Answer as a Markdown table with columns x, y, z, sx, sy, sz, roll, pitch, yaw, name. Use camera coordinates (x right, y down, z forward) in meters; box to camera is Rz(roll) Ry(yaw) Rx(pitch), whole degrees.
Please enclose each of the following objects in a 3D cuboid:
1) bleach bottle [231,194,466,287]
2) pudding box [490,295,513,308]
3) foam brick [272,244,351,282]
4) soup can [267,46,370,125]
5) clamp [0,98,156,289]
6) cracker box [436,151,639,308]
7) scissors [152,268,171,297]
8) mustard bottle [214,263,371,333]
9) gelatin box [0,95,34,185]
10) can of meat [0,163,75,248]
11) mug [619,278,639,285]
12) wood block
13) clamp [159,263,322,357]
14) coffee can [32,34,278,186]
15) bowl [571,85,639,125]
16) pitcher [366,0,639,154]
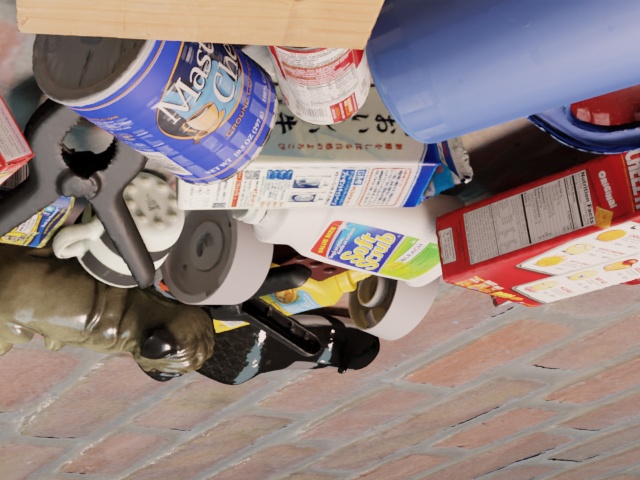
| x | y | z | sx | sy | sz | roll | pitch | yaw | name |
| --- | --- | --- | --- | --- | --- | --- | --- | --- | --- |
| 0.023 | -0.012 | 0.962 | 0.250 | 0.068 | 0.103 | 8 | 145 | -41 | bleach bottle |
| 0.242 | 0.031 | 1.129 | 0.113 | 0.039 | 0.090 | -8 | 162 | -41 | pudding box |
| -0.007 | 0.001 | 1.034 | 0.053 | 0.051 | 0.078 | -24 | 149 | 33 | foam brick |
| -0.002 | -0.132 | 0.739 | 0.068 | 0.068 | 0.102 | -8 | 155 | 5 | soup can |
| -0.179 | -0.045 | 0.832 | 0.164 | 0.036 | 0.210 | 15 | 125 | -25 | clamp |
| 0.234 | -0.009 | 0.939 | 0.214 | 0.072 | 0.163 | -21 | 156 | 34 | cracker box |
| -0.182 | 0.049 | 1.137 | 0.096 | 0.016 | 0.201 | -14 | 153 | 17 | scissors |
| -0.039 | 0.049 | 1.117 | 0.192 | 0.058 | 0.096 | -13 | 155 | 16 | mustard bottle |
| -0.255 | -0.080 | 0.773 | 0.073 | 0.089 | 0.030 | -28 | -178 | 41 | gelatin box |
| -0.261 | -0.036 | 0.897 | 0.083 | 0.057 | 0.102 | 10 | 150 | -33 | can of meat |
| 0.300 | -0.011 | 1.050 | 0.081 | 0.093 | 0.117 | 17 | 110 | -48 | mug |
| -0.068 | -0.174 | 0.614 | 0.206 | 0.090 | 0.091 | 1 | 153 | -13 | wood block |
| -0.074 | 0.062 | 1.047 | 0.172 | 0.039 | 0.120 | 8 | 131 | 27 | clamp |
| -0.108 | -0.110 | 0.723 | 0.103 | 0.103 | 0.140 | -19 | 152 | 25 | coffee can |
| 0.243 | -0.137 | 0.797 | 0.162 | 0.055 | 0.162 | -5 | 154 | -3 | bowl |
| 0.159 | -0.137 | 0.683 | 0.243 | 0.149 | 0.144 | -18 | 152 | 30 | pitcher |
